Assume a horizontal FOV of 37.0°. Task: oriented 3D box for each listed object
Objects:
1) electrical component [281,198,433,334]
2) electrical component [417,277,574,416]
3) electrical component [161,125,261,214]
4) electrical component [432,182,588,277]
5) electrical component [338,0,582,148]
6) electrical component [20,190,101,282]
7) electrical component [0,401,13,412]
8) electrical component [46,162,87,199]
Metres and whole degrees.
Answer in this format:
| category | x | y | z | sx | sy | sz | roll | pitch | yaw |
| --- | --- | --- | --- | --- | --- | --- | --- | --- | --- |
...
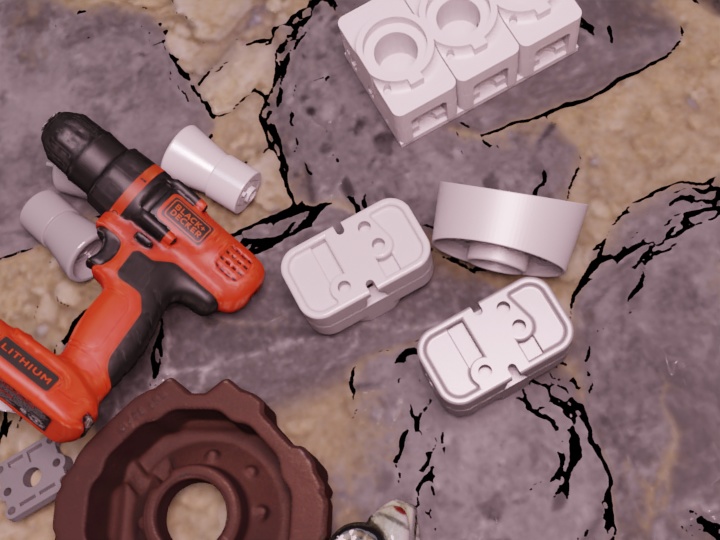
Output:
| category | x | y | z | sx | sy | sz | roll | pitch | yaw |
| --- | --- | --- | --- | --- | --- | --- | --- | --- | --- |
| electrical component | 0.000 | 0.000 | 0.730 | 0.095 | 0.059 | 0.053 | -29 | 72 | -2 |
| electrical component | 0.088 | 0.052 | 0.704 | 0.095 | 0.059 | 0.053 | -29 | 72 | -2 |
| electrical component | -0.105 | -0.070 | 0.774 | 0.065 | 0.044 | 0.044 | 31 | 79 | 9 |
| electrical component | 0.097 | -0.032 | 0.711 | 0.099 | 0.099 | 0.064 | 13 | 82 | 10 |
| electrical component | 0.071 | -0.170 | 0.772 | 0.150 | 0.061 | 0.089 | -29 | 72 | -2 |
| electrical component | -0.213 | -0.027 | 0.774 | 0.065 | 0.044 | 0.044 | 38 | 81 | 20 |
| electrical component | -0.256 | 0.068 | 0.731 | 0.080 | 0.080 | 0.051 | 7 | 79 | 9 |
| electrical component | -0.186 | -0.069 | 0.783 | 0.078 | 0.040 | 0.040 | 14 | 75 | 11 |
